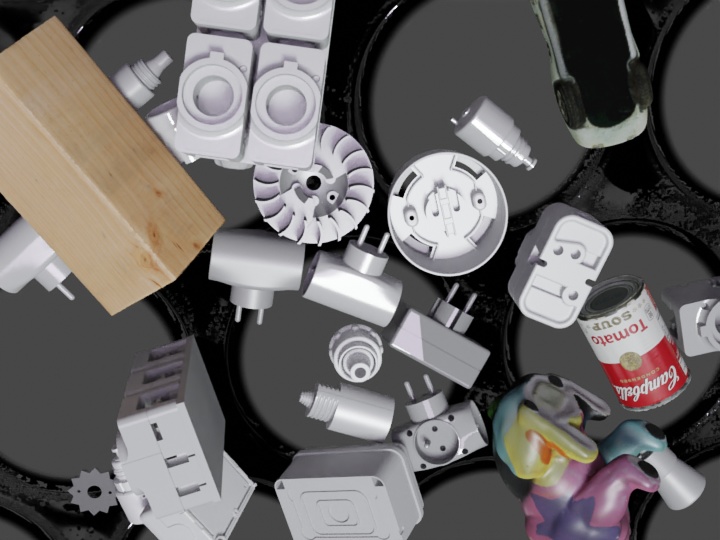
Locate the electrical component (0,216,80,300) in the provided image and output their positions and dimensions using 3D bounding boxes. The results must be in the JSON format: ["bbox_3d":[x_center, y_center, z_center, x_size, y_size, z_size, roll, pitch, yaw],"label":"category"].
[{"bbox_3d":[-0.261,-0.009,0.897,0.077,0.044,0.079,-41,106,8],"label":"electrical component"}]

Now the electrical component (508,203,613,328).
[{"bbox_3d":[0.170,-0.006,0.925,0.054,0.059,0.095,22,104,-11],"label":"electrical component"}]

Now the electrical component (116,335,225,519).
[{"bbox_3d":[-0.157,0.127,0.891,0.062,0.150,0.089,-18,107,0],"label":"electrical component"}]

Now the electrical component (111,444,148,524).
[{"bbox_3d":[-0.201,0.191,0.965,0.040,0.040,0.078,-21,107,2],"label":"electrical component"}]

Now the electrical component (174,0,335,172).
[{"bbox_3d":[-0.077,-0.176,0.826,0.105,0.060,0.186,7,92,-2],"label":"electrical component"}]

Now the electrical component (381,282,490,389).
[{"bbox_3d":[0.075,0.048,0.942,0.083,0.047,0.075,29,92,-11],"label":"electrical component"}]

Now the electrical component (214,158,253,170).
[{"bbox_3d":[-0.101,-0.115,0.883,0.035,0.035,0.061,6,104,-6],"label":"electrical component"}]

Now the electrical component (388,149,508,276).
[{"bbox_3d":[0.071,-0.051,0.900,0.099,0.064,0.099,-1,107,-4],"label":"electrical component"}]

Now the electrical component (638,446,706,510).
[{"bbox_3d":[0.284,0.186,1.003,0.044,0.044,0.065,-44,101,9],"label":"electrical component"}]

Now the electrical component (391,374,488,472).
[{"bbox_3d":[0.065,0.133,0.965,0.077,0.044,0.079,-22,92,13],"label":"electrical component"}]

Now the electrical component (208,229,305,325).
[{"bbox_3d":[-0.090,0.008,0.916,0.077,0.044,0.079,7,106,-7],"label":"electrical component"}]

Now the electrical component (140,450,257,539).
[{"bbox_3d":[-0.142,0.201,0.952,0.061,0.096,0.061,-28,109,33],"label":"electrical component"}]

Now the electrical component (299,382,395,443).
[{"bbox_3d":[-0.014,0.123,0.957,0.081,0.043,0.043,17,105,-9],"label":"electrical component"}]

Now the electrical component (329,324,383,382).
[{"bbox_3d":[-0.002,0.077,0.935,0.048,0.062,0.048,-1,107,-4],"label":"electrical component"}]

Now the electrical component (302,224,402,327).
[{"bbox_3d":[0.000,0.000,0.921,0.077,0.043,0.079,21,104,-10],"label":"electrical component"}]

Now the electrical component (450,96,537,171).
[{"bbox_3d":[0.115,-0.111,0.898,0.078,0.040,0.040,36,101,-14],"label":"electrical component"}]

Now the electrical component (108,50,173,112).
[{"bbox_3d":[-0.177,-0.153,0.865,0.061,0.035,0.035,-39,106,5],"label":"electrical component"}]

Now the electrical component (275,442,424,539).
[{"bbox_3d":[-0.008,0.199,0.952,0.113,0.057,0.078,-8,110,28],"label":"electrical component"}]

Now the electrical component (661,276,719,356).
[{"bbox_3d":[0.322,0.038,0.952,0.089,0.055,0.050,-13,107,-1],"label":"electrical component"}]

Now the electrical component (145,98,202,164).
[{"bbox_3d":[-0.147,-0.113,0.878,0.040,0.040,0.046,-24,113,3],"label":"electrical component"}]
